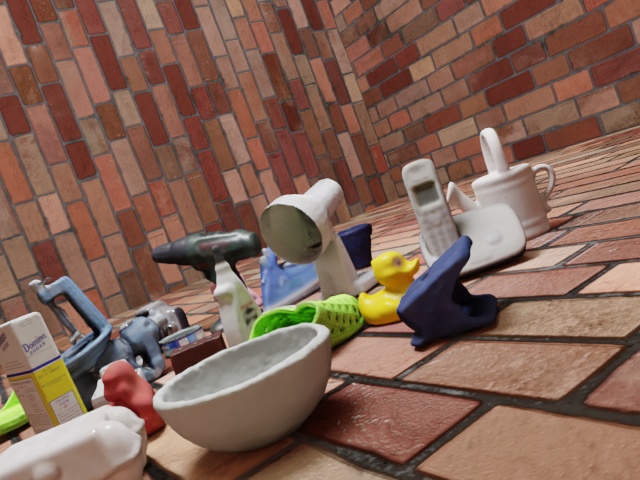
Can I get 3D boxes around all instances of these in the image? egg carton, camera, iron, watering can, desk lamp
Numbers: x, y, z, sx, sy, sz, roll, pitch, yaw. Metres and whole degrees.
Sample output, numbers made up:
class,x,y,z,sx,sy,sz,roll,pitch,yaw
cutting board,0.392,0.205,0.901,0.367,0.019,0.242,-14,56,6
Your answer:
class,x,y,z,sx,sy,sz,roll,pitch,yaw
egg carton,-0.230,0.209,0.513,0.150,0.069,0.107,-22,4,-13
camera,-0.365,0.192,1.193,0.143,0.101,0.137,-19,4,17
iron,-0.076,0.059,1.229,0.118,0.141,0.259,-19,5,24
watering can,0.301,-0.092,0.965,0.173,0.194,0.101,-21,4,-11
desk lamp,0.009,0.004,1.019,0.117,0.213,0.204,-17,5,37

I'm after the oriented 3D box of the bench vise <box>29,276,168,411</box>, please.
class,x,y,z,sx,sy,sz,roll,pitch,yaw
bench vise,-0.363,0.148,0.924,0.121,0.220,0.208,-17,5,36

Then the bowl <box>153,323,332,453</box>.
class,x,y,z,sx,sy,sz,roll,pitch,yaw
bowl,-0.058,0.141,0.516,0.167,0.075,0.167,-21,4,2

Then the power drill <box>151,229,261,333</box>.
class,x,y,z,sx,sy,sz,roll,pitch,yaw
power drill,-0.216,0.079,1.186,0.229,0.208,0.076,-20,4,9

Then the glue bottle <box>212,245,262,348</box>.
class,x,y,z,sx,sy,sz,roll,pitch,yaw
glue bottle,-0.123,0.089,0.831,0.037,0.173,0.078,-19,5,21

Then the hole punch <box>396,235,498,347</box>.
class,x,y,z,sx,sy,sz,roll,pitch,yaw
hole punch,0.131,0.053,0.622,0.101,0.091,0.109,-19,4,19

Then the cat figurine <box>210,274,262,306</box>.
class,x,y,z,sx,sy,sz,roll,pitch,yaw
cat figurine,-0.195,0.113,1.275,0.067,0.118,0.128,-19,5,24

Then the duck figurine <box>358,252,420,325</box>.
class,x,y,z,sx,sy,sz,roll,pitch,yaw
duck figurine,0.095,0.059,0.759,0.104,0.086,0.078,-19,4,17

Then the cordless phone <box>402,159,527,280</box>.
class,x,y,z,sx,sy,sz,roll,pitch,yaw
cordless phone,0.205,-0.042,0.838,0.147,0.185,0.094,-20,4,7

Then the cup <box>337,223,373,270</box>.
class,x,y,z,sx,sy,sz,roll,pitch,yaw
cup,0.090,0.016,1.306,0.118,0.095,0.091,-25,6,-43

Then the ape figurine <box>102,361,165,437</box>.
class,x,y,z,sx,sy,sz,roll,pitch,yaw
ape figurine,-0.218,0.182,0.649,0.077,0.092,0.076,-17,5,37
